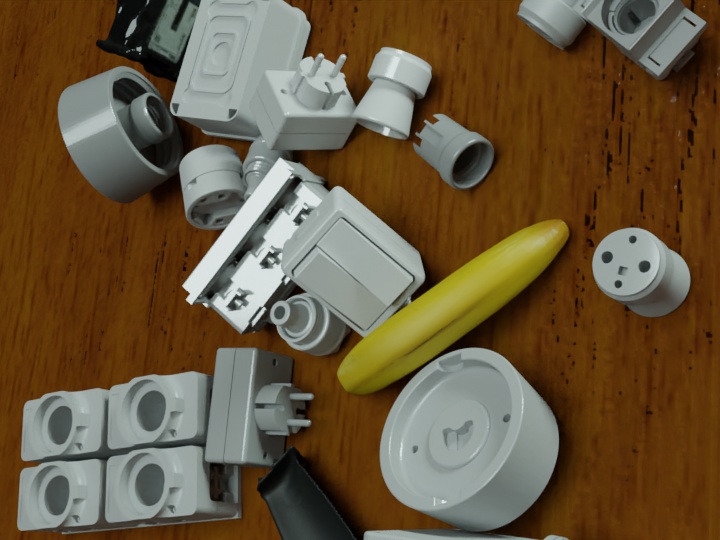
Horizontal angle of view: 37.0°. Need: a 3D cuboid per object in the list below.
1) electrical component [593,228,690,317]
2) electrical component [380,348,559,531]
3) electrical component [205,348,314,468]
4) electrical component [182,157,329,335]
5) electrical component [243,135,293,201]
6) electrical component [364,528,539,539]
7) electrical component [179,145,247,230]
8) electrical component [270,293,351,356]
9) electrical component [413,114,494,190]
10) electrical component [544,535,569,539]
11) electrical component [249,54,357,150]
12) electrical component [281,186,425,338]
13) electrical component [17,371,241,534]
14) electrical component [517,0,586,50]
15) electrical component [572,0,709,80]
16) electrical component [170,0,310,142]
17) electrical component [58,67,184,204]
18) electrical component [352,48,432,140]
[{"bbox_3d":[0.169,0.002,0.648,0.045,0.055,0.045,-10,71,31],"label":"electrical component"},{"bbox_3d":[0.073,0.110,0.673,0.108,0.060,0.108,-29,41,29],"label":"electrical component"},{"bbox_3d":[-0.065,0.101,0.780,0.076,0.047,0.083,-3,75,33],"label":"electrical component"},{"bbox_3d":[-0.066,-0.015,0.802,0.063,0.079,0.121,41,101,12],"label":"electrical component"},{"bbox_3d":[-0.075,-0.075,0.832,0.035,0.035,0.061,-11,41,31],"label":"electrical component"},{"bbox_3d":[0.056,0.186,0.635,0.078,0.113,0.057,-2,79,36],"label":"electrical component"},{"bbox_3d":[-0.116,-0.067,0.858,0.055,0.055,0.047,-31,58,23],"label":"electrical component"},{"bbox_3d":[-0.039,0.037,0.772,0.043,0.062,0.043,-10,71,32],"label":"electrical component"},{"bbox_3d":[0.065,-0.084,0.753,0.040,0.040,0.046,-54,49,9],"label":"electrical component"},{"bbox_3d":[0.124,0.194,0.610,0.051,0.080,0.080,4,79,29],"label":"electrical component"},{"bbox_3d":[-0.034,-0.131,0.798,0.076,0.066,0.047,-56,49,44],"label":"electrical component"},{"bbox_3d":[0.000,0.000,0.740,0.061,0.096,0.061,-47,15,14],"label":"electrical component"},{"bbox_3d":[-0.185,0.145,0.839,0.186,0.060,0.105,-13,70,30],"label":"electrical component"},{"bbox_3d":[0.139,-0.183,0.727,0.055,0.045,0.045,-53,55,11],"label":"electrical component"},{"bbox_3d":[0.180,-0.154,0.680,0.042,0.064,0.081,-48,57,12],"label":"electrical component"},{"bbox_3d":[-0.095,-0.164,0.869,0.078,0.057,0.113,11,83,35],"label":"electrical component"},{"bbox_3d":[-0.190,-0.116,0.891,0.060,0.108,0.108,-23,65,20],"label":"electrical component"},{"bbox_3d":[0.024,-0.129,0.788,0.045,0.045,0.055,20,88,36],"label":"electrical component"}]
